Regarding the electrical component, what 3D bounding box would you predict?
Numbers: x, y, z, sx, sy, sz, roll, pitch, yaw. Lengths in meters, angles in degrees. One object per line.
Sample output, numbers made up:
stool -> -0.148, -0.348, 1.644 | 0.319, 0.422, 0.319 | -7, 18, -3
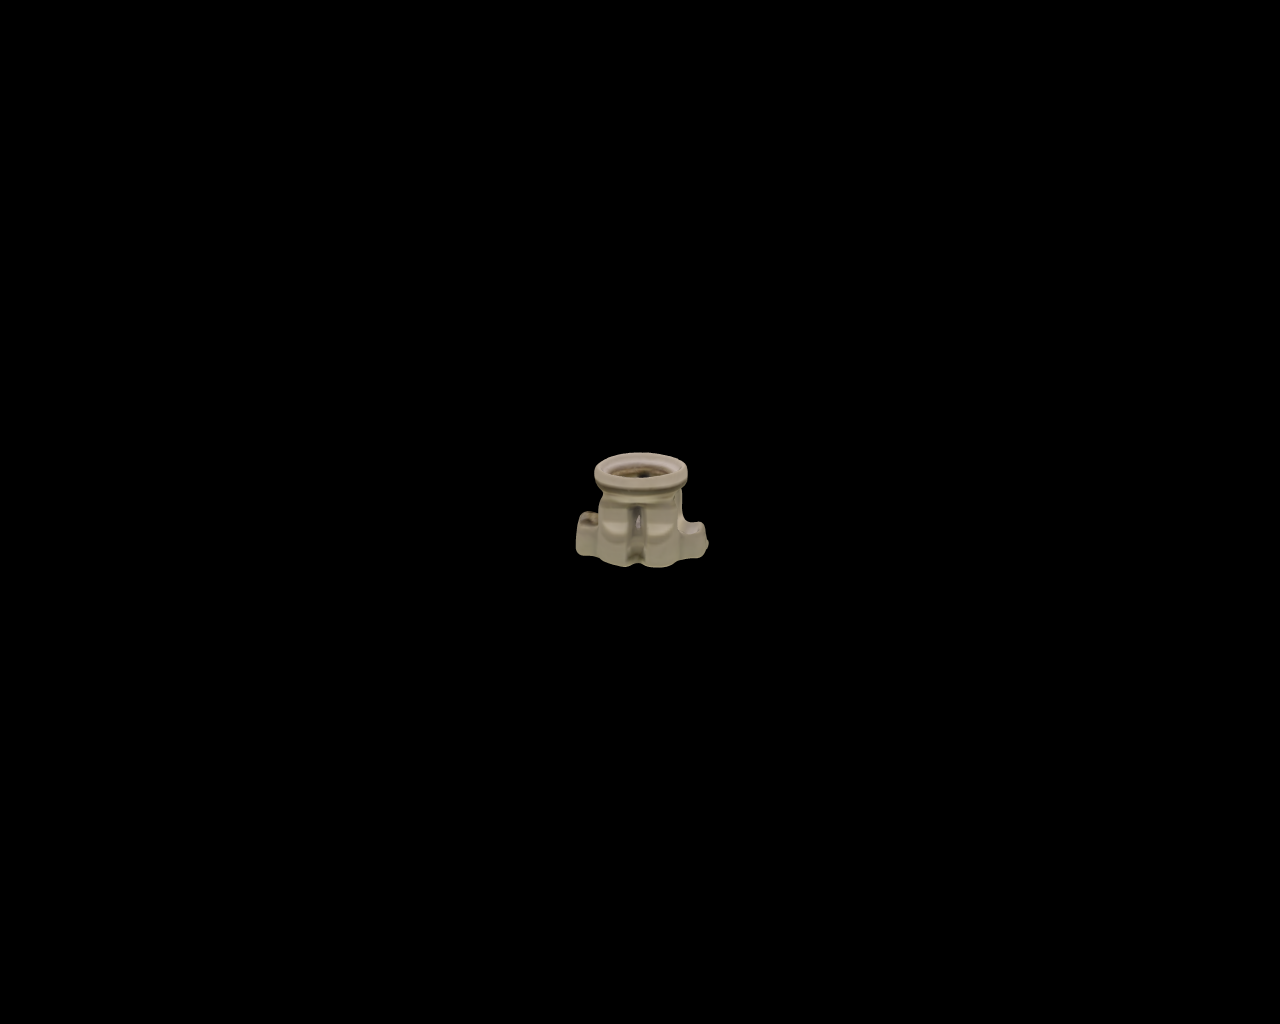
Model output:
electrical component -> 0.001, -0.003, 0.650 | 0.078, 0.056, 0.058 | 3, 20, 7
